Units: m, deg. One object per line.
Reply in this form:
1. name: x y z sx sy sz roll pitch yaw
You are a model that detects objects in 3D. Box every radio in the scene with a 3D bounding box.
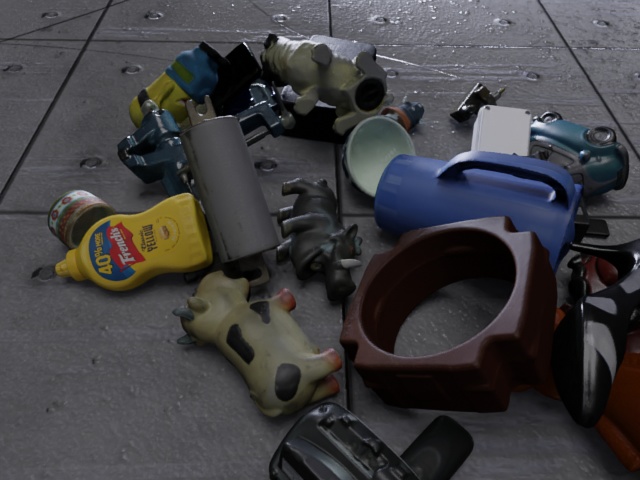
1. radio: 0.018 -0.268 0.947 0.131 0.073 0.230 12 50 8

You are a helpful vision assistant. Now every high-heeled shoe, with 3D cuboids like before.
1. high-heeled shoe: 0.305 0.083 0.506 0.145 0.086 0.249 15 49 12

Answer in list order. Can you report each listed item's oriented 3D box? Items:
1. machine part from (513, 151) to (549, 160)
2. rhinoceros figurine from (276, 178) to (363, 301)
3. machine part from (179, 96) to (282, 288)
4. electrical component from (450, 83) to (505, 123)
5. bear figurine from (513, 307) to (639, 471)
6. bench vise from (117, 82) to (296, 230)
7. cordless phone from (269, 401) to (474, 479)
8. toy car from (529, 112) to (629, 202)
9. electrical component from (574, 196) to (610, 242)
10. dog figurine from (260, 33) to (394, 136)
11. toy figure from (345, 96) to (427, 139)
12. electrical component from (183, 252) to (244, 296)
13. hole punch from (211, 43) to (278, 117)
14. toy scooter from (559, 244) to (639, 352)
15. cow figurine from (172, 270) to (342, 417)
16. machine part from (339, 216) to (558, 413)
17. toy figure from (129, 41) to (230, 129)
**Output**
1. machine part: 0.253 -0.074 0.753 0.139 0.039 0.084 -13 74 29
2. rhinoceros figurine: -0.001 -0.002 0.710 0.112 0.073 0.190 1 45 -15
3. machine part: -0.110 -0.060 0.663 0.079 0.079 0.243 -19 90 -18
4. electrical component: 0.266 -0.231 0.912 0.045 0.102 0.078 36 89 -5
5. bear figurine: 0.304 0.160 0.557 0.196 0.131 0.120 23 82 55
6. bench vise: -0.154 -0.136 0.775 0.241 0.128 0.224 -30 61 -4
7. cordless phone: 0.058 0.207 0.526 0.147 0.088 0.184 37 46 29
8. toy car: 0.363 -0.116 0.801 0.103 0.109 0.162 -39 49 -11
9. electrical component: 0.351 -0.031 0.758 0.119 0.047 0.075 8 49 8
10. dog figurine: 0.006 -0.256 0.834 0.172 0.121 0.191 20 20 -31
11. toy figure: 0.110 -0.189 0.885 0.154 0.064 0.058 -29 17 -30
12. electrical component: -0.125 0.044 0.691 0.094 0.021 0.063 -21 52 -21
13. hole punch: -0.139 -0.257 0.934 0.116 0.092 0.142 -34 53 10
14. toy scooter: 0.340 0.075 0.645 0.135 0.075 0.184 9 53 8
15. cow figurine: -0.078 0.110 0.596 0.127 0.085 0.195 -23 53 -28
16. machine part: 0.137 0.077 0.571 0.201 0.087 0.201 -11 40 37
17. toy figure: -0.231 -0.243 0.878 0.180 0.082 0.089 -49 45 2
